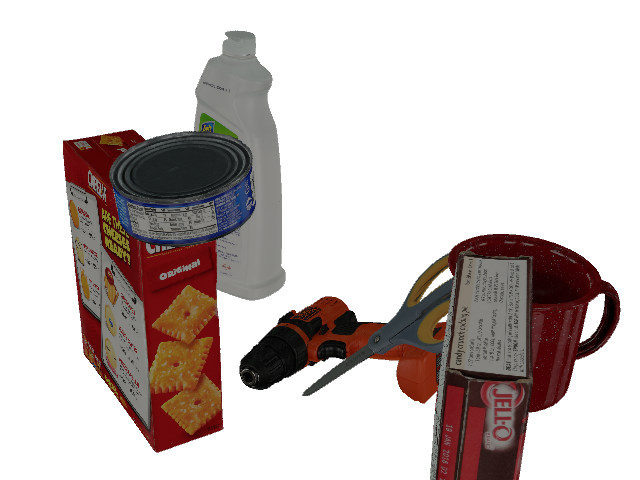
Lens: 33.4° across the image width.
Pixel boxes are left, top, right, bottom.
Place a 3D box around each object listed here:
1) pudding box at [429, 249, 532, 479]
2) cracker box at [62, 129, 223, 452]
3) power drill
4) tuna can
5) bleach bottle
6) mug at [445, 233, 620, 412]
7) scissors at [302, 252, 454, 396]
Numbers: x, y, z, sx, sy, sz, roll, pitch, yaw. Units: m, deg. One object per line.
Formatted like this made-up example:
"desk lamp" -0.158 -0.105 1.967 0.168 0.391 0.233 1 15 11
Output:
"pudding box" 0.071 0.068 0.470 0.039 0.090 0.113 7 26 6
"cracker box" -0.144 0.037 0.874 0.072 0.214 0.164 -15 32 -28
"power drill" 0.032 0.113 1.083 0.188 0.057 0.184 9 23 28
"tuna can" -0.082 -0.032 0.643 0.086 0.034 0.086 -4 32 2
"bleach bottle" -0.077 -0.074 1.031 0.103 0.251 0.067 19 28 28
"mug" 0.132 0.052 0.667 0.117 0.081 0.093 -4 28 -17
"scissors" 0.060 0.090 0.876 0.016 0.202 0.096 33 20 -30
